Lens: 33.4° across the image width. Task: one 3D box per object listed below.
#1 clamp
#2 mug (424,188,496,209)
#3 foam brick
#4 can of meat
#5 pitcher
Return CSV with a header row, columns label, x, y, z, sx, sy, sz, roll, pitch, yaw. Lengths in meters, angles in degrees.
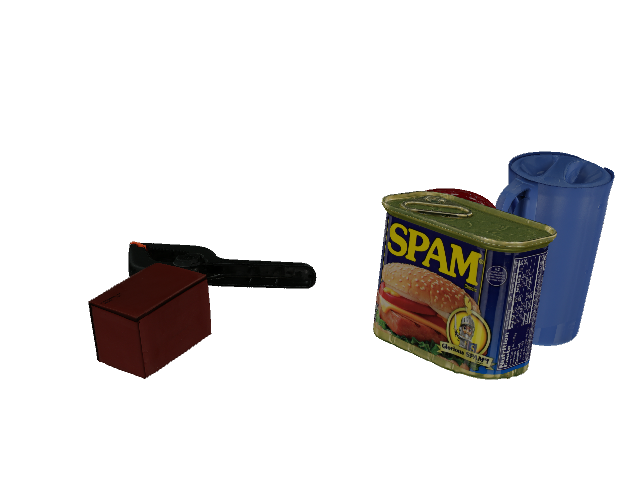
label,x,y,z,sx,sy,sz,roll,pitch,yaw
clamp,-0.132,0.036,1.057,0.210,0.036,0.164,12,21,39
mug,0.120,0.015,0.987,0.093,0.081,0.117,-10,34,-11
foam brick,-0.127,0.058,0.804,0.053,0.051,0.078,14,31,34
can of meat,0.079,0.025,0.617,0.057,0.084,0.102,-10,23,-42
pitcher,0.294,0.014,1.404,0.149,0.243,0.145,5,24,5
